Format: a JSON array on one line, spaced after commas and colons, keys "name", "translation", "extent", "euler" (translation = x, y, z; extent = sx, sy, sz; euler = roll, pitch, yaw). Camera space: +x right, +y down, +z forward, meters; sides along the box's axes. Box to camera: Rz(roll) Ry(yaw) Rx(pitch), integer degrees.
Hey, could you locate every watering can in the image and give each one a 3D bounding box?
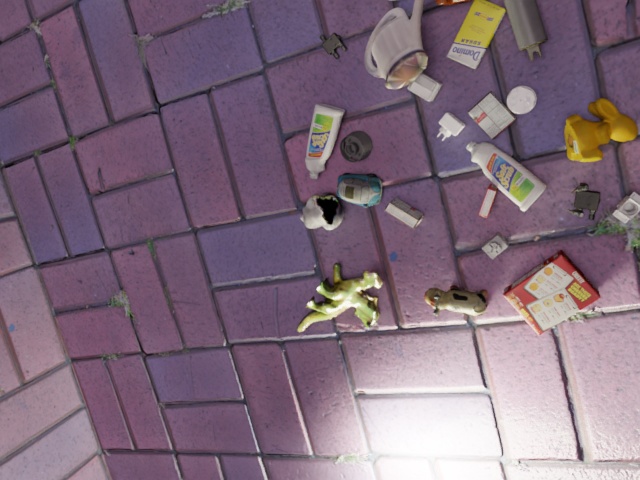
[{"name": "watering can", "translation": [0.246, -0.589, 1.496], "extent": [0.341, 0.104, 0.228], "euler": [-42, 60, 48]}]

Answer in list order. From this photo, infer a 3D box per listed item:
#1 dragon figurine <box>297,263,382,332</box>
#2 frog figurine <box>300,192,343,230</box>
[{"name": "dragon figurine", "translation": [0.090, 0.238, 1.829], "extent": [0.243, 0.124, 0.402], "euler": [30, 123, 6]}, {"name": "frog figurine", "translation": [0.005, -0.090, 1.793], "extent": [0.137, 0.124, 0.157], "euler": [43, 153, -1]}]
